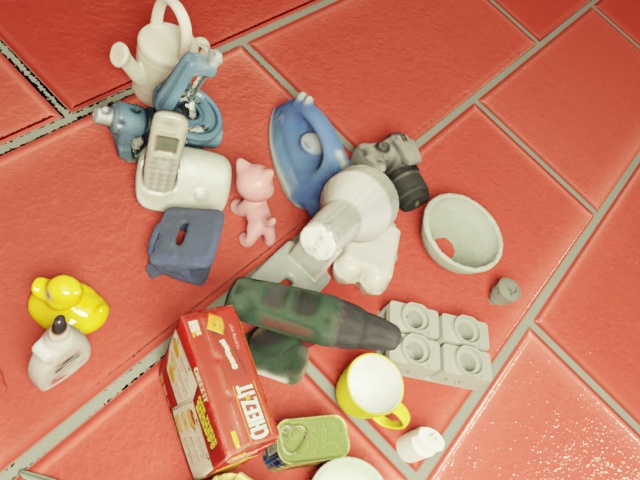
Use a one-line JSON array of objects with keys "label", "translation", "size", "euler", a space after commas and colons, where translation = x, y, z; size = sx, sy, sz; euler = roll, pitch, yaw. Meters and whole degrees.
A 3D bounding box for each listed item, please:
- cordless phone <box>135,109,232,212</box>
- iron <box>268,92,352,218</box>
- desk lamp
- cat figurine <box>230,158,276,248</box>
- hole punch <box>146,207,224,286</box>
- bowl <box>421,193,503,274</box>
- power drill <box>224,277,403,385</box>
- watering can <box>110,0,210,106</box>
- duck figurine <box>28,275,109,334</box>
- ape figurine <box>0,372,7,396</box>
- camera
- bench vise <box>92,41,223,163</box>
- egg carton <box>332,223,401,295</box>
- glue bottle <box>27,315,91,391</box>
[{"label": "cordless phone", "translation": [-0.202, -0.119, 0.877], "size": [0.148, 0.185, 0.094], "euler": [4, 60, -22]}, {"label": "iron", "translation": [-0.015, -0.175, 1.019], "size": [0.119, 0.141, 0.258], "euler": [-15, 68, -30]}, {"label": "desk lamp", "translation": [0.008, 0.003, 0.880], "size": [0.118, 0.213, 0.204], "euler": [41, 54, 4]}, {"label": "cat figurine", "translation": [-0.101, -0.067, 0.933], "size": [0.067, 0.117, 0.127], "euler": [-10, 66, -28]}, {"label": "hole punch", "translation": [-0.203, 0.004, 0.862], "size": [0.101, 0.091, 0.108], "euler": [17, 56, -14]}, {"label": "bowl", "translation": [0.253, -0.001, 1.076], "size": [0.168, 0.074, 0.167], "euler": [11, 58, -18]}, {"label": "power drill", "translation": [-0.028, 0.130, 0.792], "size": [0.230, 0.208, 0.075], "euler": [21, 55, -11]}, {"label": "watering can", "translation": [-0.261, -0.315, 0.960], "size": [0.101, 0.194, 0.173], "euler": [36, 54, 0]}, {"label": "duck figurine", "translation": [-0.334, 0.080, 0.763], "size": [0.105, 0.086, 0.077], "euler": [20, 55, -12]}, {"label": "ape figurine", "translation": [-0.415, 0.151, 0.682], "size": [0.076, 0.092, 0.078], "euler": [10, 58, -18]}, {"label": "camera", "translation": [0.143, -0.126, 1.085], "size": [0.143, 0.100, 0.136], "euler": [-15, 69, -30]}, {"label": "bench vise", "translation": [-0.233, -0.204, 0.891], "size": [0.208, 0.219, 0.121], "euler": [-28, 75, -34]}, {"label": "egg carton", "translation": [0.080, 0.021, 0.990], "size": [0.107, 0.069, 0.150], "euler": [22, 55, -10]}, {"label": "glue bottle", "translation": [-0.314, 0.128, 0.690], "size": [0.037, 0.173, 0.078], "euler": [42, 54, 5]}]
